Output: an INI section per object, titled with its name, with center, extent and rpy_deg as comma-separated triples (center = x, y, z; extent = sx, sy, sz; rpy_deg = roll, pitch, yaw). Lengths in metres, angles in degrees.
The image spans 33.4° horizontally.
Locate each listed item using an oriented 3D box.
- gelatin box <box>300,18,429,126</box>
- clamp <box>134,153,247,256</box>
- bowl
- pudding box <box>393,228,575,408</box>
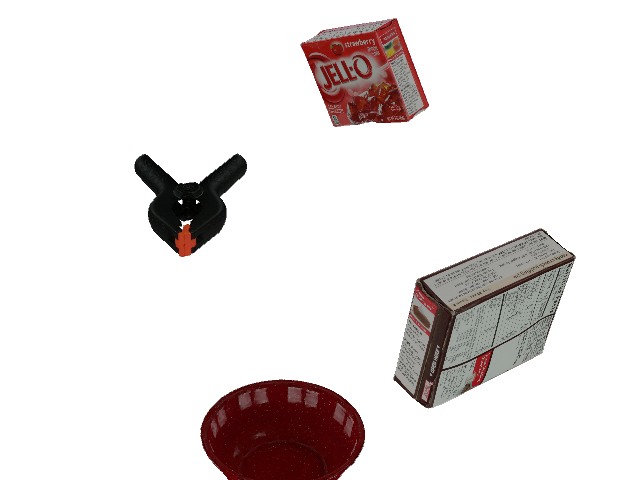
[gelatin box]
center = 0.032, -0.127, 0.818
extent = 0.030, 0.073, 0.089
rpy_deg = -37, 25, -33
[clamp]
center = -0.127, -0.044, 1.107
extent = 0.120, 0.039, 0.171
rpy_deg = -10, 38, -7
[bowl]
center = -0.037, 0.208, 1.059
extent = 0.162, 0.055, 0.162
rpy_deg = 1, 30, -1
[pudding box]
center = 0.106, 0.050, 0.694
extent = 0.113, 0.090, 0.039
rpy_deg = -22, 47, -32
